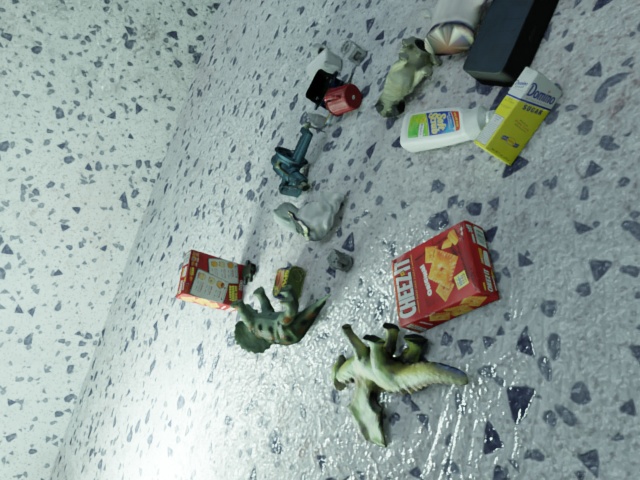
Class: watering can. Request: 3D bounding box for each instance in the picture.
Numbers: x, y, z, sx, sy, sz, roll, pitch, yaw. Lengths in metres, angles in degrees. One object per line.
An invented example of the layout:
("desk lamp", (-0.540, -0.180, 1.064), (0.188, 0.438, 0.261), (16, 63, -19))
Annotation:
("watering can", (0.330, -0.570, 1.315), (0.226, 0.103, 0.347), (-68, 19, -8))

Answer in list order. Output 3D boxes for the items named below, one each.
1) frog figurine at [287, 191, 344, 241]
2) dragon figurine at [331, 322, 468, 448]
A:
("frog figurine", (0.005, -0.076, 1.507), (0.160, 0.121, 0.138), (-33, 22, -13))
("dragon figurine", (0.138, 0.315, 1.093), (0.412, 0.122, 0.241), (19, 105, 59))
